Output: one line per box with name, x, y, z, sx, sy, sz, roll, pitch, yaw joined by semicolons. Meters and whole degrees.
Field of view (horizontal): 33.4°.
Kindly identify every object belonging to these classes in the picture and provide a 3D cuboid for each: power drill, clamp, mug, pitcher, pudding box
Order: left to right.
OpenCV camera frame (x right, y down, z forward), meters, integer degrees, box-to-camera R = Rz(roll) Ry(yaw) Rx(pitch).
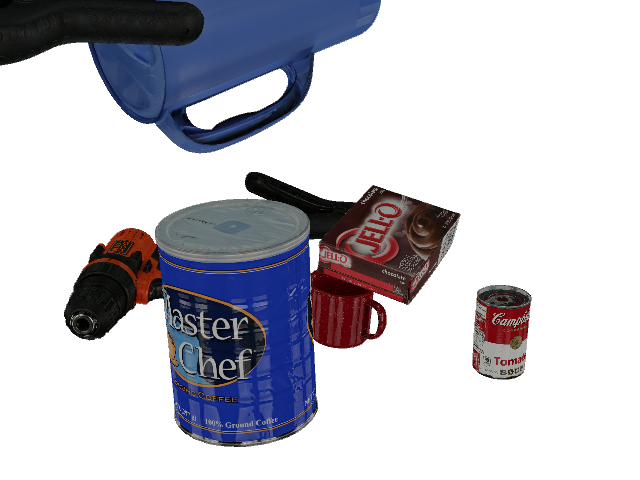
clamp;-0.167;-0.136;0.618;0.171;0.039;0.120;-11;31;-29
power drill;-0.113;0.044;0.918;0.187;0.057;0.184;9;21;1
pitcher;-0.065;-0.187;0.908;0.242;0.149;0.145;-24;44;-30
clamp;0.017;-0.019;1.184;0.210;0.036;0.164;14;21;-8
mug;0.037;0.093;1.407;0.117;0.081;0.093;19;28;30
pudding box;0.061;0.002;0.946;0.090;0.039;0.113;20;36;19

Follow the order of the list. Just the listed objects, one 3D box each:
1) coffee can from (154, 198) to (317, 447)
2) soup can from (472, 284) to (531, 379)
coffee can;-0.055;0.054;0.729;0.103;0.140;0.103;-2;21;1
soup can;0.228;0.116;1.349;0.068;0.102;0.068;1;20;0
